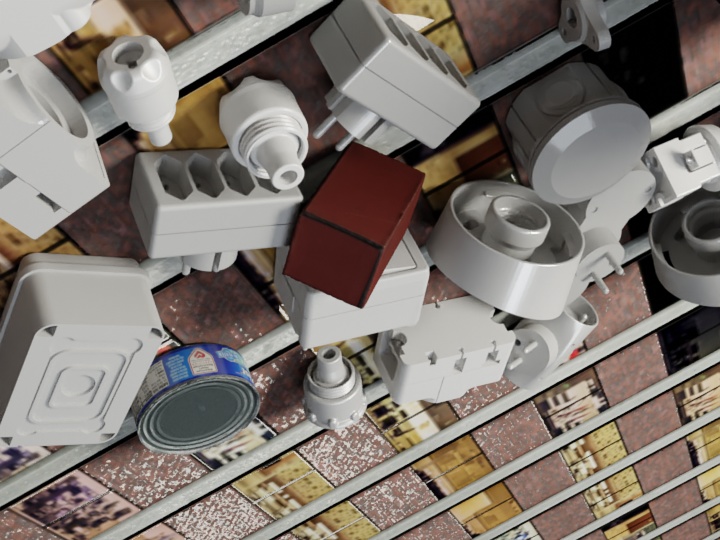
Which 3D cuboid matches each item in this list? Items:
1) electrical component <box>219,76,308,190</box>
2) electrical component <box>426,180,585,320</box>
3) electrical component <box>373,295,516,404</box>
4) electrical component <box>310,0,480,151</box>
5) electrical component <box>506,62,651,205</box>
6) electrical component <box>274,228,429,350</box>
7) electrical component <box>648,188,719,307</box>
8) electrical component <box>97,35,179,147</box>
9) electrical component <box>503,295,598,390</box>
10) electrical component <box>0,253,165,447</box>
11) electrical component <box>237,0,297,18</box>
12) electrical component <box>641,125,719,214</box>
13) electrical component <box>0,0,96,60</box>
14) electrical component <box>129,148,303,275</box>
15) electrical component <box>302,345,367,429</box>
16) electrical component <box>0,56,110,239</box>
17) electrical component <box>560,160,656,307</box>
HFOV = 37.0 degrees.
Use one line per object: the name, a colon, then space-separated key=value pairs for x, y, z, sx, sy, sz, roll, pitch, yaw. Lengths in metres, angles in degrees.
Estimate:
electrical component: x=-0.047 y=-0.069 z=0.566 sx=0.043 sy=0.062 sz=0.043 roll=-16 pitch=142 yaw=-13
electrical component: x=0.093 y=-0.012 z=0.692 sx=0.099 sy=0.099 sz=0.064 roll=-3 pitch=131 yaw=-28
electrical component: x=0.061 y=0.060 z=0.795 sx=0.089 sy=0.050 sz=0.055 roll=-11 pitch=140 yaw=-19
electrical component: x=0.007 y=-0.094 z=0.581 sx=0.076 sy=0.047 sz=0.083 roll=-43 pitch=140 yaw=21
electrical component: x=0.134 y=-0.084 z=0.665 sx=0.080 sy=0.051 sz=0.080 roll=-16 pitch=142 yaw=-13
electrical component: x=0.000 y=0.000 z=0.677 sx=0.096 sy=0.061 sz=0.061 roll=-12 pitch=141 yaw=-18
electrical component: x=0.261 y=-0.019 z=0.782 sx=0.099 sy=0.099 sz=0.064 roll=-31 pitch=137 yaw=7
electrical component: x=-0.107 y=-0.086 z=0.535 sx=0.035 sy=0.035 sz=0.061 roll=-21 pitch=146 yaw=-7
electrical component: x=0.136 y=0.057 z=0.828 sx=0.077 sy=0.043 sz=0.079 roll=-53 pitch=164 yaw=31
electrical component: x=-0.172 y=0.048 z=0.636 sx=0.078 sy=0.057 sz=0.113 roll=3 pitch=134 yaw=-34
electrical component: x=-0.031 y=-0.144 z=0.501 sx=0.055 sy=0.045 sz=0.045 roll=-15 pitch=142 yaw=-14
electrical component: x=0.222 y=-0.070 z=0.733 sx=0.055 sy=0.048 sz=0.066 roll=-23 pitch=173 yaw=-13
electrical component: x=-0.149 y=-0.128 z=0.443 sx=0.095 sy=0.053 sz=0.059 roll=-27 pitch=143 yaw=1
electrical component: x=-0.085 y=-0.025 z=0.608 sx=0.083 sy=0.047 sz=0.075 roll=-6 pitch=137 yaw=-26
electrical component: x=-0.020 y=0.081 z=0.779 sx=0.048 sy=0.048 sz=0.062 roll=-17 pitch=135 yaw=-12
electrical component: x=-0.166 y=-0.065 z=0.511 sx=0.056 sy=0.050 sz=0.089 roll=-34 pitch=142 yaw=10
electrical component: x=0.156 y=-0.017 z=0.739 sx=0.052 sy=0.073 sz=0.138 roll=0 pitch=136 yaw=-31
